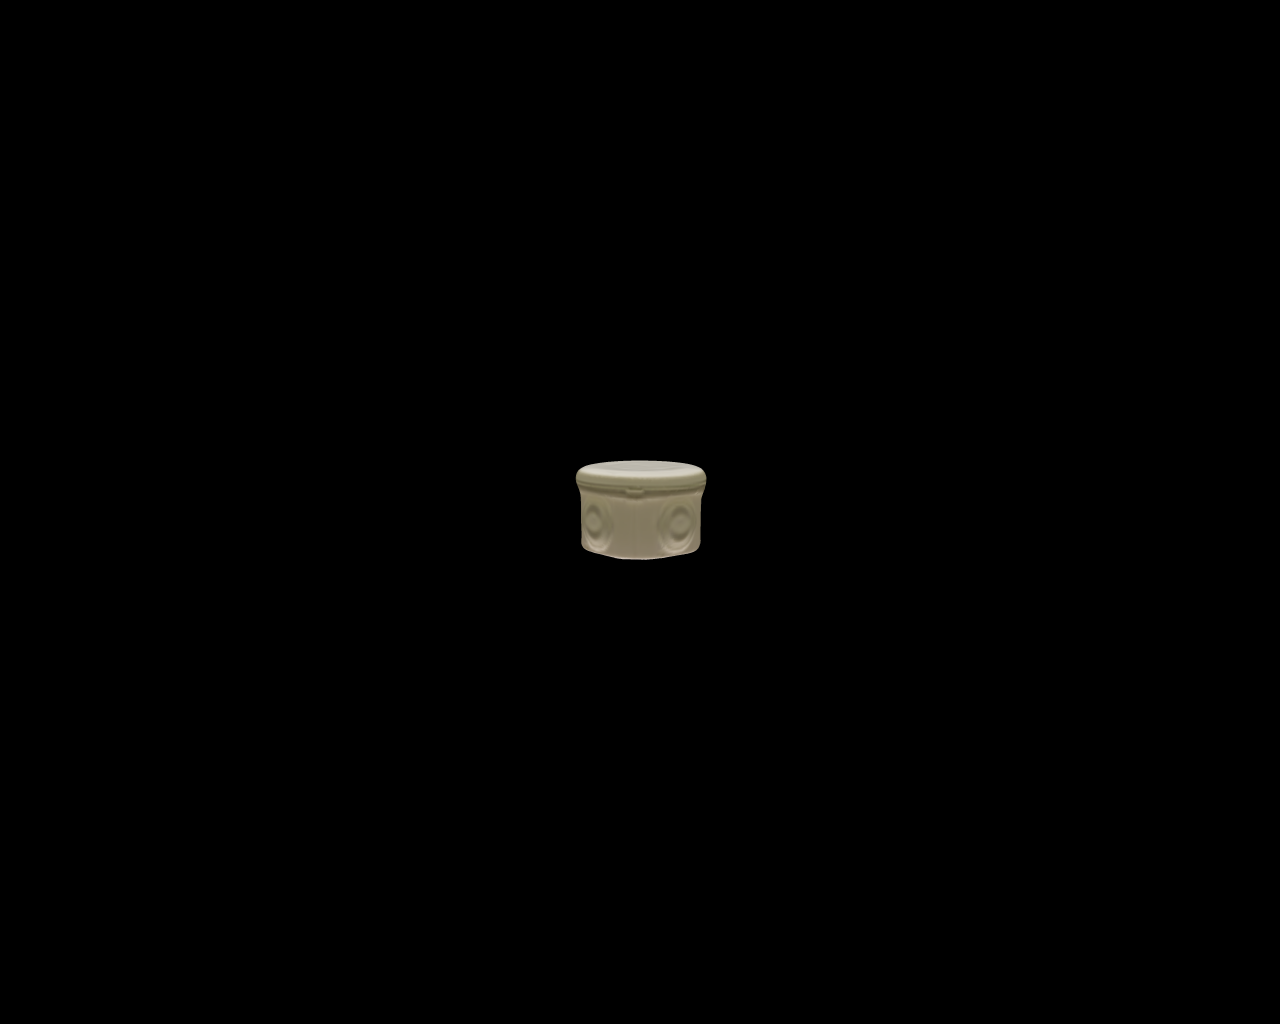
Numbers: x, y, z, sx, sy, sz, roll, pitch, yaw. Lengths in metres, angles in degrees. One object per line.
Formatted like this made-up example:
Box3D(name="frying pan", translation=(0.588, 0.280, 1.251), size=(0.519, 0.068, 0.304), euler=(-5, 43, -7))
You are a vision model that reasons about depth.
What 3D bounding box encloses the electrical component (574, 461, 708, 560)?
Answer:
Box3D(name="electrical component", translation=(0.001, -0.003, 0.650), size=(0.080, 0.051, 0.080), euler=(0, 9, 0))
